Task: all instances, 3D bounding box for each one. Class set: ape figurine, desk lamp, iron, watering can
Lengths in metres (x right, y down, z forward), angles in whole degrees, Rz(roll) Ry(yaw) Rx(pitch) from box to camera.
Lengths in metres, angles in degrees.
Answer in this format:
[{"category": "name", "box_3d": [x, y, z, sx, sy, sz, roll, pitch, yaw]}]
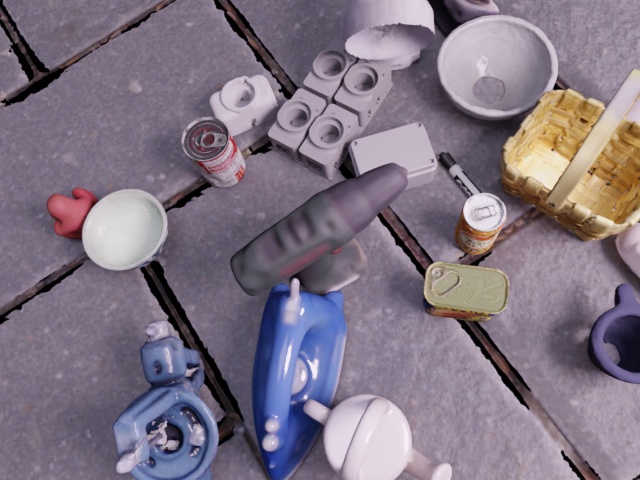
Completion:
[{"category": "ape figurine", "box_3d": [-0.362, -0.041, 0.835, 0.076, 0.092, 0.078, 37, 80, 16]}, {"category": "desk lamp", "box_3d": [0.092, -0.328, 0.810, 0.118, 0.214, 0.203, -5, 72, 5]}, {"category": "iron", "box_3d": [-0.040, 0.174, 0.704, 0.118, 0.141, 0.258, 6, 73, 9]}, {"category": "watering can", "box_3d": [0.061, 0.227, 0.648, 0.172, 0.194, 0.101, 4, 73, 8]}]

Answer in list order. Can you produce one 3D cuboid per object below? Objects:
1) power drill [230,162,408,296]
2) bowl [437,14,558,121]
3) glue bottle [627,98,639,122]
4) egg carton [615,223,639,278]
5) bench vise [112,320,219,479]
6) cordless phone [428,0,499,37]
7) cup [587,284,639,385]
[{"category": "power drill", "box_3d": [0.007, 0.003, 0.718, 0.229, 0.208, 0.075, -30, 71, -3]}, {"category": "bowl", "box_3d": [0.253, -0.238, 0.836, 0.167, 0.075, 0.167, -2, 72, 6]}, {"category": "glue bottle", "box_3d": [0.406, -0.171, 0.745, 0.037, 0.173, 0.078, 26, 77, 14]}, {"category": "egg carton", "box_3d": [0.459, 0.028, 0.731, 0.107, 0.069, 0.150, -37, 72, -6]}, {"category": "bench vise", "box_3d": [-0.201, 0.200, 0.673, 0.121, 0.220, 0.207, -31, 71, -3]}, {"category": "cordless phone", "box_3d": [0.203, -0.405, 0.837, 0.094, 0.185, 0.147, -35, 72, -5]}, {"category": "cup", "box_3d": [0.364, 0.118, 0.700, 0.091, 0.095, 0.118, -1, 72, 6]}]
